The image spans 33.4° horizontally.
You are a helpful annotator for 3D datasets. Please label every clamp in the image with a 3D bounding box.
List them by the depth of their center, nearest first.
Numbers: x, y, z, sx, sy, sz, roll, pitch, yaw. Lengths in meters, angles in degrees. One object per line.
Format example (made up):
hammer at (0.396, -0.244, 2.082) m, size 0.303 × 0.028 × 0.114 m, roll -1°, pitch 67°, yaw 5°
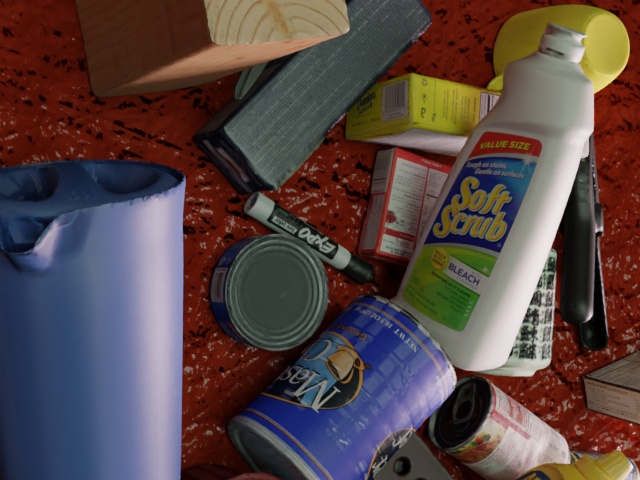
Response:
clamp at (0.226, -0.008, 0.919) m, size 0.164 × 0.036 × 0.210 m, roll 48°, pitch 42°, yaw -62°

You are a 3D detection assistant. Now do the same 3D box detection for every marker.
marker at (-0.005, 0.001, 0.820) m, size 0.121 × 0.020 × 0.020 m, roll 33°, pitch 74°, yaw -25°

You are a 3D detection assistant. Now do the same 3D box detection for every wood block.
wood block at (-0.078, -0.152, 0.674) m, size 0.090 × 0.206 × 0.091 m, roll -12°, pitch 95°, yaw -29°

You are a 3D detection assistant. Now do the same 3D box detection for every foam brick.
foam brick at (0.067, 0.192, 0.830) m, size 0.053 × 0.051 × 0.078 m, roll -42°, pitch 96°, yaw -23°

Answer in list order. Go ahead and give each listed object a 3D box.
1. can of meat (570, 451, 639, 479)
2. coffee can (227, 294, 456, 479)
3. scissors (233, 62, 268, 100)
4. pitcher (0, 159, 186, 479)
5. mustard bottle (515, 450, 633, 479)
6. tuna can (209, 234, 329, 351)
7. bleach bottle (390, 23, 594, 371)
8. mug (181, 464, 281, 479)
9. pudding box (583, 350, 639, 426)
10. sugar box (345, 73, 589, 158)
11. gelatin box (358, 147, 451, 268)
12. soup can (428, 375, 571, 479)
can of meat at (0.228, 0.233, 0.926) m, size 0.083 × 0.058 × 0.102 m, roll 11°, pitch 84°, yaw -31°
coffee can at (0.017, 0.123, 0.782) m, size 0.140 × 0.103 × 0.102 m, roll -43°, pitch 109°, yaw -24°
scissors at (-0.033, -0.193, 0.788) m, size 0.096 × 0.016 × 0.201 m, roll 48°, pitch 55°, yaw -10°
pitcher at (-0.143, 0.072, 0.668) m, size 0.148 × 0.145 × 0.243 m, roll -12°, pitch 110°, yaw -36°
mustard bottle at (0.157, 0.225, 0.810) m, size 0.191 × 0.096 × 0.058 m, roll -39°, pitch 108°, yaw 3°
tuna can at (-0.038, 0.038, 0.792) m, size 0.086 × 0.034 × 0.086 m, roll 1°, pitch 89°, yaw -30°
bleach bottle at (0.131, -0.035, 0.780) m, size 0.067 × 0.103 × 0.251 m, roll -2°, pitch 116°, yaw -44°
mug at (-0.056, 0.205, 0.751) m, size 0.117 × 0.082 × 0.093 m, roll 10°, pitch 84°, yaw -29°
pudding box at (0.303, 0.131, 0.938) m, size 0.089 × 0.114 × 0.039 m, roll -20°, pitch 103°, yaw -28°
sugar box at (0.119, -0.093, 0.850) m, size 0.175 × 0.093 × 0.048 m, roll 3°, pitch 87°, yaw -30°
gelatin box at (0.074, -0.022, 0.859) m, size 0.073 × 0.030 × 0.089 m, roll 15°, pitch 81°, yaw -30°
soup can at (0.148, 0.164, 0.875) m, size 0.102 × 0.069 × 0.068 m, roll 37°, pitch 72°, yaw -24°
